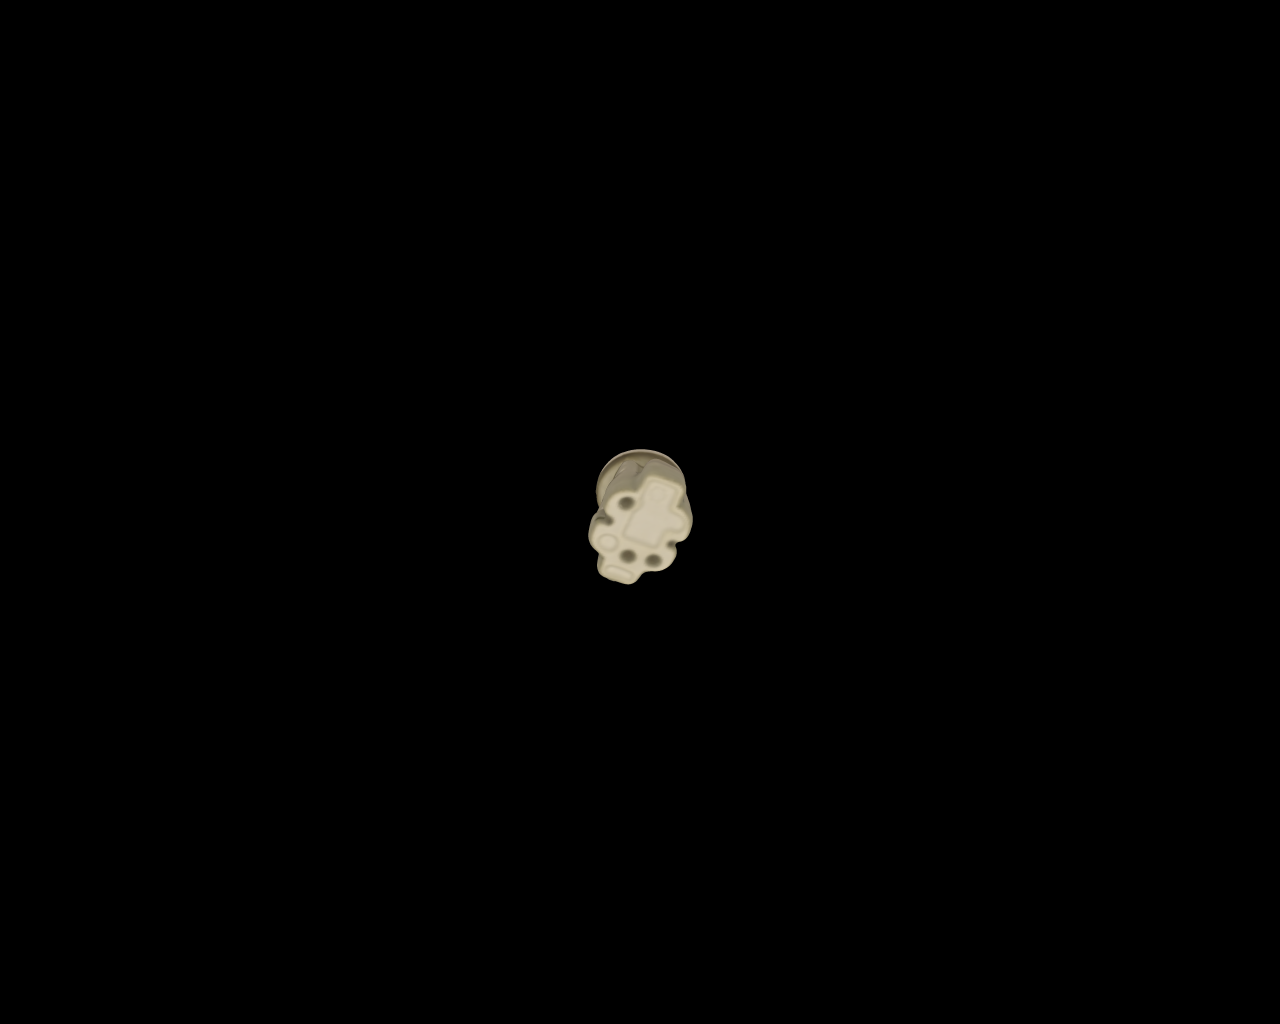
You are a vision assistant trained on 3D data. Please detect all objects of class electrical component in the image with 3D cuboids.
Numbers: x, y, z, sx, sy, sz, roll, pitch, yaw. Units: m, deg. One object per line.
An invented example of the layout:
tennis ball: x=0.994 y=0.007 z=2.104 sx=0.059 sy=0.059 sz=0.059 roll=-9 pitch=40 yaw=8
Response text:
electrical component: x=0.001 y=-0.003 z=0.650 sx=0.058 sy=0.078 sz=0.057 roll=21 pitch=28 yaw=-12
